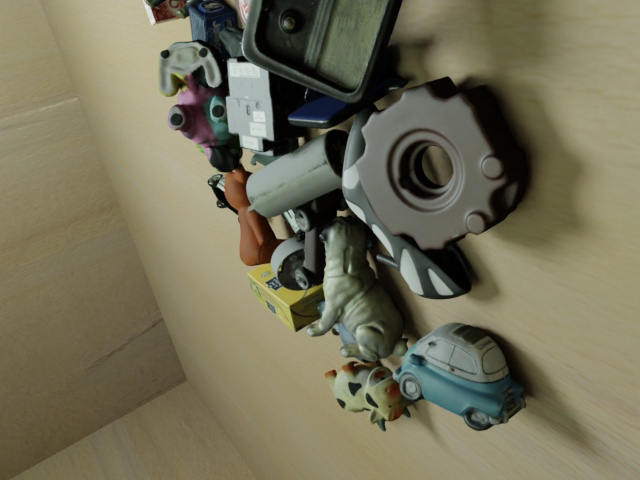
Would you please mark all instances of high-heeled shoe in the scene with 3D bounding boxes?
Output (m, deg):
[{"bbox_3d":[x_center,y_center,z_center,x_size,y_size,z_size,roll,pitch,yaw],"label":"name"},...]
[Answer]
[{"bbox_3d":[0.110,-0.042,0.648,0.145,0.086,0.248,16,128,45],"label":"high-heeled shoe"}]

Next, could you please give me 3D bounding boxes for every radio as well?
[{"bbox_3d":[0.018,-0.253,0.478,0.131,0.073,0.229,21,117,5],"label":"radio"}]

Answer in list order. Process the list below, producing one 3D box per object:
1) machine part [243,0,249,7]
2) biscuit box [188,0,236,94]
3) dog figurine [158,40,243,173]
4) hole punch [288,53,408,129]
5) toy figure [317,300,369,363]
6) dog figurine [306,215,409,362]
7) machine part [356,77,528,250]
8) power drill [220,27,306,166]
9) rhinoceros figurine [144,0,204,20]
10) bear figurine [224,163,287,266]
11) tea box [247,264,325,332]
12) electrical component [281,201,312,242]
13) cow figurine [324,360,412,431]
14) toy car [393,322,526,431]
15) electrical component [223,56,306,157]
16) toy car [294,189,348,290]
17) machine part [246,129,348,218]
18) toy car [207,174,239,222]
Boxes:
[{"bbox_3d":[-0.029,-0.345,0.611,0.201,0.087,0.201,54,154,21],"label":"machine part"},{"bbox_3d":[-0.185,-0.319,0.960,0.063,0.059,0.202,49,152,30],"label":"biscuit box"},{"bbox_3d":[-0.190,-0.222,0.941,0.219,0.109,0.191,48,-151,-82],"label":"dog figurine"},{"bbox_3d":[0.015,-0.195,0.628,0.142,0.116,0.092,19,137,58],"label":"hole punch"},{"bbox_3d":[0.048,0.158,0.966,0.057,0.064,0.155,36,-175,-44],"label":"toy figure"},{"bbox_3d":[0.072,0.072,0.813,0.172,0.121,0.190,18,118,13],"label":"dog figurine"},{"bbox_3d":[0.119,-0.076,0.559,0.180,0.056,0.179,18,119,37],"label":"machine part"},{"bbox_3d":[-0.078,-0.214,0.847,0.232,0.086,0.207,35,135,41],"label":"power drill"},{"bbox_3d":[-0.270,-0.465,0.936,0.190,0.112,0.073,35,173,24],"label":"rhinoceros figurine"},{"bbox_3d":[-0.115,-0.050,1.050,0.120,0.132,0.195,-24,74,63],"label":"bear figurine"},{"bbox_3d":[-0.061,0.102,1.076,0.170,0.098,0.068,29,138,48],"label":"tea box"},{"bbox_3d":[-0.042,-0.062,0.941,0.119,0.048,0.075,59,154,11],"label":"electrical component"},{"bbox_3d":[0.087,0.274,0.970,0.127,0.085,0.195,65,153,11],"label":"cow figurine"},{"bbox_3d":[0.176,0.159,0.678,0.162,0.109,0.102,19,113,45],"label":"toy car"},{"bbox_3d":[-0.077,-0.182,0.733,0.115,0.058,0.134,24,124,46],"label":"electrical component"},{"bbox_3d":[-0.002,-0.003,0.872,0.053,0.089,0.201,41,148,33],"label":"toy car"},{"bbox_3d":[-0.026,-0.092,0.771,0.243,0.079,0.079,-22,94,41],"label":"machine part"},{"bbox_3d":[-0.189,-0.093,1.187,0.202,0.056,0.073,33,148,49],"label":"toy car"}]
